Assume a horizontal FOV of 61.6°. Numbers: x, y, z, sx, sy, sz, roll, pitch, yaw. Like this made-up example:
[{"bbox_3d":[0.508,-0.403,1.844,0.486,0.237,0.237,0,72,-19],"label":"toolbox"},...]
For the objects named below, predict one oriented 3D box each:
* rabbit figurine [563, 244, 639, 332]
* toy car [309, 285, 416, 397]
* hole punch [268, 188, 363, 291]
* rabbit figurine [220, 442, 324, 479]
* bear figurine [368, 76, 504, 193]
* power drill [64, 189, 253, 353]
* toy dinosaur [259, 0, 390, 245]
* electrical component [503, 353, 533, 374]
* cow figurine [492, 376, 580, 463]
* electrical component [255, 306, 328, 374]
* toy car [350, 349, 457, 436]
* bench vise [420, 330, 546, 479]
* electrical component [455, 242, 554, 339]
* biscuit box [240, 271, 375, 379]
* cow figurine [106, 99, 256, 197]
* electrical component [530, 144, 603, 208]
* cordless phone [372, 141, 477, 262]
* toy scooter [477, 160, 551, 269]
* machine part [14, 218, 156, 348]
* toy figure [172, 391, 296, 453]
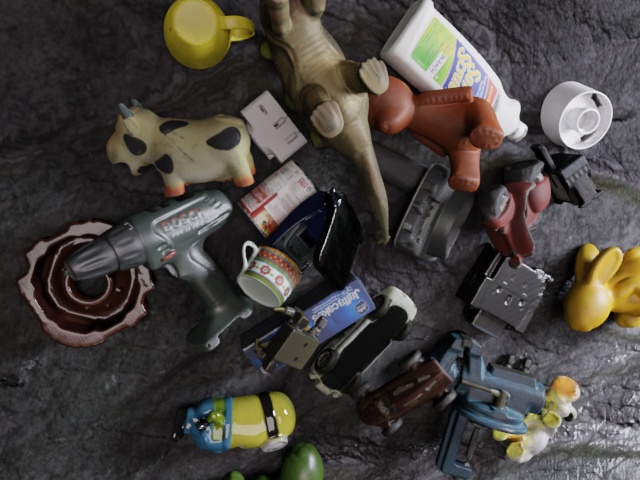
[{"bbox_3d":[0.475,0.086,0.870,0.173,0.122,0.162,-19,98,-6],"label":"rabbit figurine"},{"bbox_3d":[0.067,0.160,0.839,0.201,0.056,0.073,-46,111,1],"label":"toy car"},{"bbox_3d":[-0.002,-0.002,0.768,0.142,0.092,0.116,51,56,-52],"label":"hole punch"},{"bbox_3d":[-0.053,0.401,0.829,0.170,0.121,0.159,-41,108,-17],"label":"rabbit figurine"},{"bbox_3d":[0.136,-0.161,0.738,0.196,0.132,0.120,13,139,-4],"label":"bear figurine"},{"bbox_3d":[-0.194,0.050,0.727,0.232,0.086,0.207,-40,110,-33],"label":"power drill"},{"bbox_3d":[0.010,-0.189,0.693,0.105,0.199,0.470,-25,103,-6],"label":"toy dinosaur"},{"bbox_3d":[0.329,0.242,0.919,0.063,0.021,0.094,14,98,-12],"label":"electrical component"},{"bbox_3d":[0.377,0.307,0.912,0.167,0.068,0.098,-42,135,1],"label":"cow figurine"},{"bbox_3d":[-0.045,0.139,0.756,0.078,0.045,0.102,25,98,-43],"label":"electrical component"},{"bbox_3d":[0.118,0.233,0.801,0.053,0.202,0.089,-30,78,-41],"label":"toy car"},{"bbox_3d":[0.233,0.277,0.859,0.224,0.129,0.240,15,93,-8],"label":"bench vise"},{"bbox_3d":[0.292,0.088,0.868,0.115,0.058,0.134,27,93,-12],"label":"electrical component"},{"bbox_3d":[-0.019,0.124,0.811,0.203,0.063,0.059,-32,105,-4],"label":"biscuit box"},{"bbox_3d":[-0.190,-0.127,0.718,0.195,0.085,0.127,-5,110,4],"label":"cow figurine"},{"bbox_3d":[0.380,-0.110,0.843,0.048,0.075,0.119,-36,101,-2],"label":"electrical component"},{"bbox_3d":[0.127,-0.059,0.810,0.184,0.089,0.146,25,95,-3],"label":"cordless phone"},{"bbox_3d":[0.298,-0.037,0.810,0.184,0.075,0.135,-33,109,-41],"label":"toy scooter"},{"bbox_3d":[-0.319,0.056,0.746,0.179,0.056,0.179,-2,99,-11],"label":"machine part"},{"bbox_3d":[-0.126,0.271,0.808,0.180,0.082,0.089,7,101,-10],"label":"toy figure"}]
